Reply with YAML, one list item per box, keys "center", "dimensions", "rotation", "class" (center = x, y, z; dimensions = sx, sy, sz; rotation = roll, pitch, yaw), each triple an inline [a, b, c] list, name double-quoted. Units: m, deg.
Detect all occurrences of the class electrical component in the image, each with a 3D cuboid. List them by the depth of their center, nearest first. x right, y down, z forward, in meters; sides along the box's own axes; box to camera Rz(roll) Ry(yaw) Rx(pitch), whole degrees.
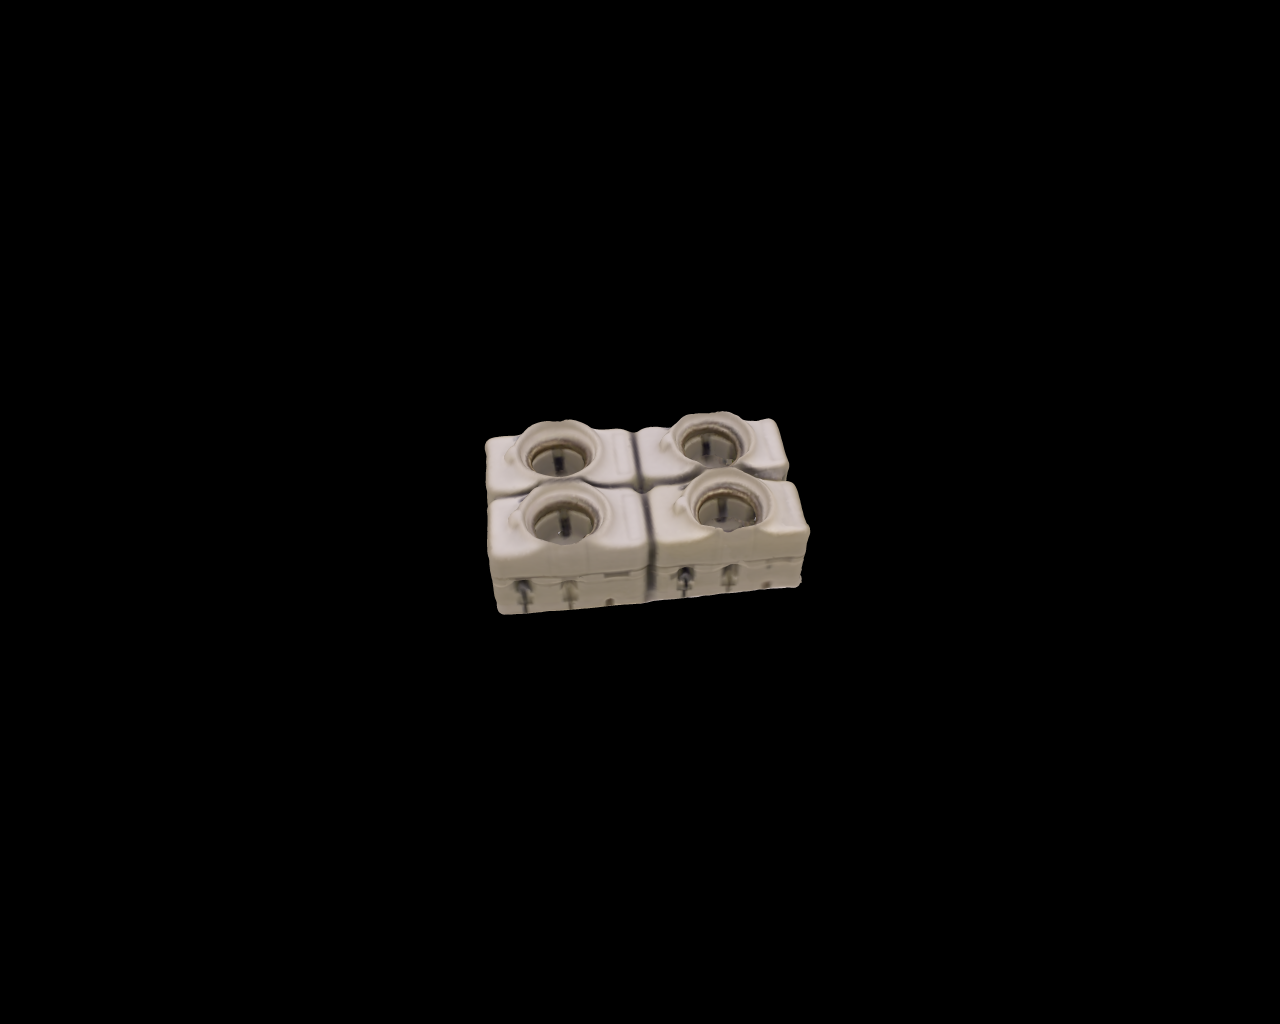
- center: [0.001, -0.003, 0.650]
  dimensions: [0.186, 0.105, 0.060]
  rotation: [-4, -43, -4]
  class: "electrical component"
